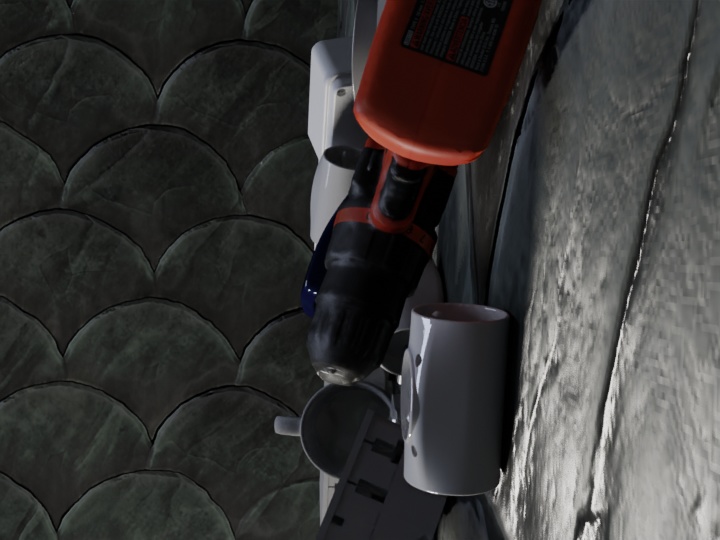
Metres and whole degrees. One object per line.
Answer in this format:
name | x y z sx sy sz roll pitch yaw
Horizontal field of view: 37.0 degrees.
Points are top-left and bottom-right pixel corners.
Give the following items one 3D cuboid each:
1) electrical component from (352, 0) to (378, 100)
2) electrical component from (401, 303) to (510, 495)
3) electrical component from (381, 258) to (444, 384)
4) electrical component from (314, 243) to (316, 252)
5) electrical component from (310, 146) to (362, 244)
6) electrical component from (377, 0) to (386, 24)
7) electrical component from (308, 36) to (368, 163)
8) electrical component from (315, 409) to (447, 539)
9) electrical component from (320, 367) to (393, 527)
electrical component | 0.025 -0.149 0.695 0.099 0.064 0.099 -178 90 -86
electrical component | 0.041 0.053 0.495 0.079 0.044 0.077 -112 24 -80
electrical component | 0.029 0.040 0.699 0.077 0.043 0.079 -92 5 -50
electrical component | 0.000 0.000 0.913 0.079 0.077 0.044 -97 10 -65
electrical component | 0.003 -0.059 0.891 0.043 0.079 0.077 -118 32 -52
electrical component | 0.037 -0.144 0.606 0.080 0.051 0.080 -178 90 -86
electrical component | 0.001 -0.136 0.907 0.113 0.078 0.057 96 157 -49
electrical component | -0.005 0.191 0.627 0.105 0.060 0.186 99 -167 -63
electrical component | -0.005 0.162 1.045 0.105 0.060 0.186 -96 8 -66
